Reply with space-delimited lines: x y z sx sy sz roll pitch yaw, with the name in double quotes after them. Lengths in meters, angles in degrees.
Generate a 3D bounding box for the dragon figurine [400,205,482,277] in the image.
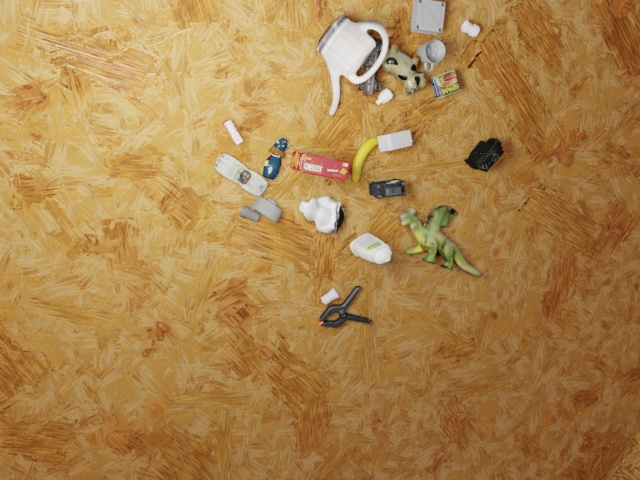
0.481 -0.016 2.018 0.409 0.243 0.122 16 -2 -17 "dragon figurine"

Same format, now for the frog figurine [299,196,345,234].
0.006 -0.096 1.901 0.160 0.135 0.124 10 21 21 "frog figurine"

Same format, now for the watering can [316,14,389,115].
0.080 -0.625 1.796 0.224 0.343 0.105 42 22 -1 "watering can"
